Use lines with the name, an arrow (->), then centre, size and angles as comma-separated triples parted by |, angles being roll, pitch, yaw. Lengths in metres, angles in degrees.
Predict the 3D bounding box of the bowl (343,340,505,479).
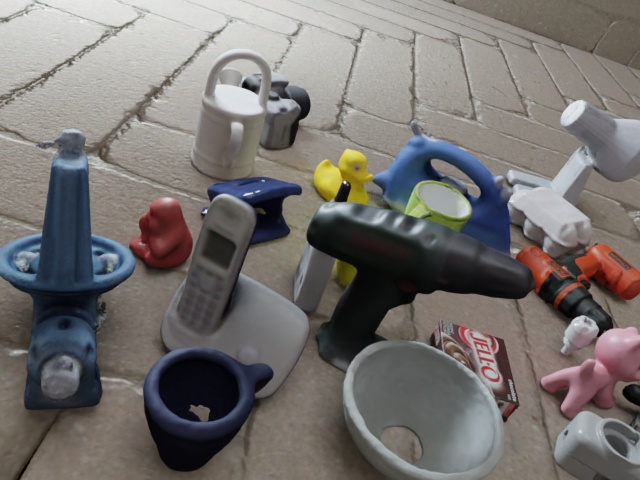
bowl -> 0.094, 0.186, 0.577 | 0.167, 0.075, 0.167 | 14, 36, -10

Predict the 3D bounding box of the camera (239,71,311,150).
camera -> -0.073, -0.247, 1.045 | 0.137, 0.101, 0.142 | -15, 48, -39

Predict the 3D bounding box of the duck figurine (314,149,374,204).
duck figurine -> 0.043, -0.108, 0.930 | 0.104, 0.086, 0.078 | 37, 39, 22

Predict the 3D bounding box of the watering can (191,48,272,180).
watering can -> -0.135, -0.202, 0.873 | 0.101, 0.194, 0.172 | -11, 45, -36

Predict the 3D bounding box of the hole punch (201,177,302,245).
hole punch -> -0.095, -0.056, 0.790 | 0.109, 0.091, 0.100 | -16, 49, -40

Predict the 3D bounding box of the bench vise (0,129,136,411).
bench vise -> -0.212, 0.029, 0.507 | 0.122, 0.220, 0.206 | -12, 46, -37

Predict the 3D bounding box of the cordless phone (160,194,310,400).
cordless phone -> -0.074, 0.056, 0.570 | 0.147, 0.185, 0.094 | 26, 36, 8

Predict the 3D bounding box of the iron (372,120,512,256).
iron -> 0.224, -0.083, 0.940 | 0.258, 0.141, 0.119 | 31, 37, 14

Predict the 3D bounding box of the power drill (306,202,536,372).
power drill -> 0.082, 0.061, 0.620 | 0.229, 0.208, 0.076 | 27, 36, 9

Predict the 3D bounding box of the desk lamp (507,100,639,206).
desk lamp -> 0.511, -0.157, 1.118 | 0.203, 0.213, 0.118 | 14, 36, -8

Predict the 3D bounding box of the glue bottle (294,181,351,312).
glue bottle -> 0.006, 0.002, 0.691 | 0.037, 0.173, 0.078 | 14, 36, -9

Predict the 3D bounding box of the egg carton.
egg carton -> 0.412, -0.035, 1.031 | 0.107, 0.069, 0.150 | -9, 45, -35

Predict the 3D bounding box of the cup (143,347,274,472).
cup -> -0.100, 0.153, 0.506 | 0.118, 0.095, 0.091 | -12, 46, -37

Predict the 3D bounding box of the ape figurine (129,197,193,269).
ape figurine -> -0.188, -0.013, 0.685 | 0.076, 0.092, 0.077 | 11, 36, -13

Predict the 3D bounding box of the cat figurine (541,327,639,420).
cat figurine -> 0.357, 0.154, 0.712 | 0.128, 0.118, 0.067 | -6, 43, -32
